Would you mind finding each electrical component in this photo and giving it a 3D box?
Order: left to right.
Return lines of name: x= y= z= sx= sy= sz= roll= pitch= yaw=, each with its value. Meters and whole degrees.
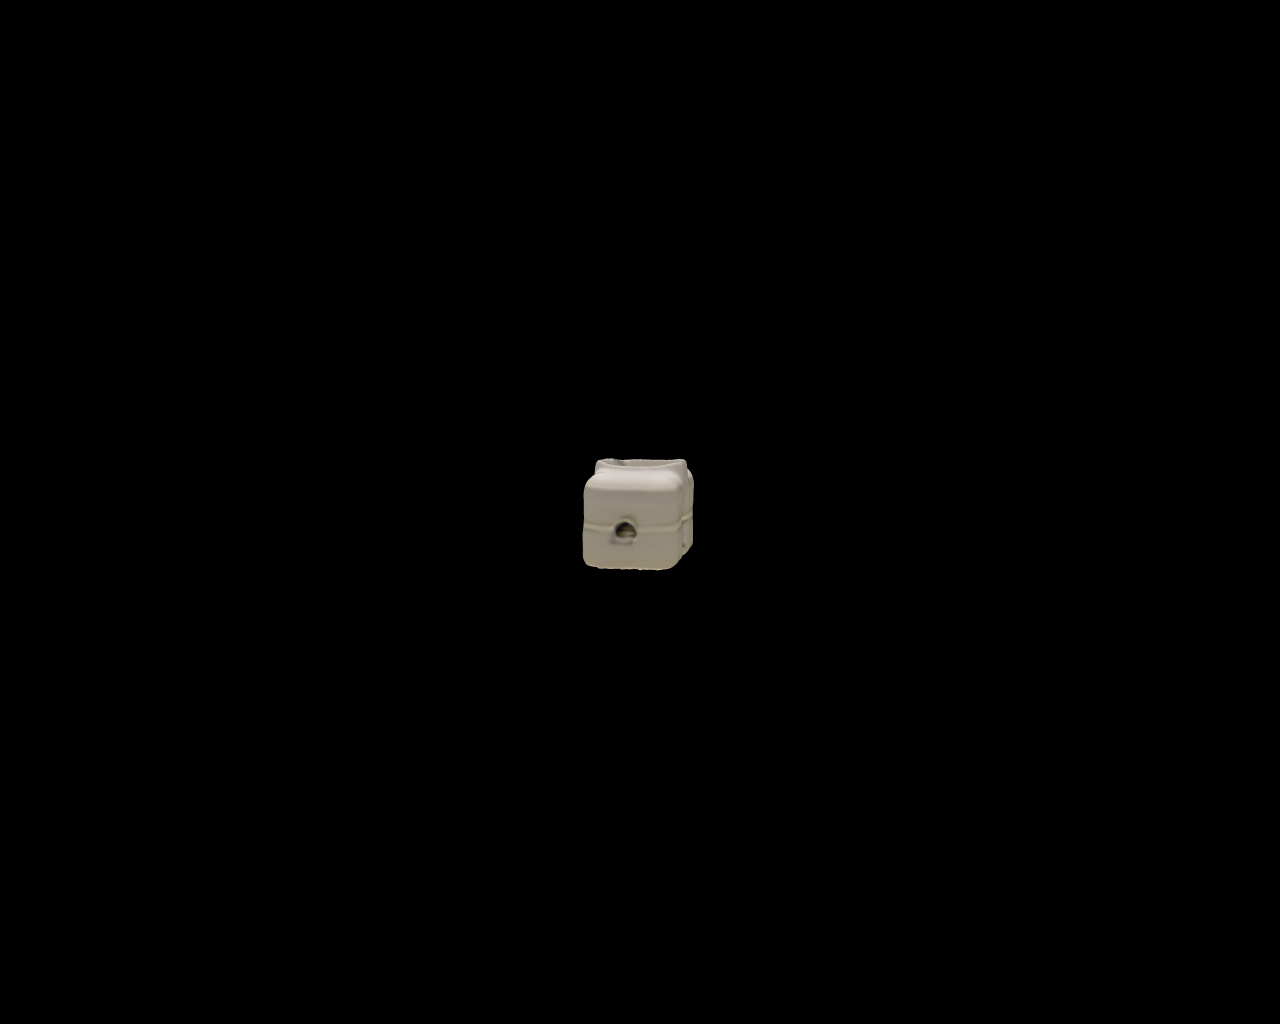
electrical component: x=0.001 y=-0.003 z=0.650 sx=0.054 sy=0.059 sz=0.095 roll=1 pitch=7 yaw=11
